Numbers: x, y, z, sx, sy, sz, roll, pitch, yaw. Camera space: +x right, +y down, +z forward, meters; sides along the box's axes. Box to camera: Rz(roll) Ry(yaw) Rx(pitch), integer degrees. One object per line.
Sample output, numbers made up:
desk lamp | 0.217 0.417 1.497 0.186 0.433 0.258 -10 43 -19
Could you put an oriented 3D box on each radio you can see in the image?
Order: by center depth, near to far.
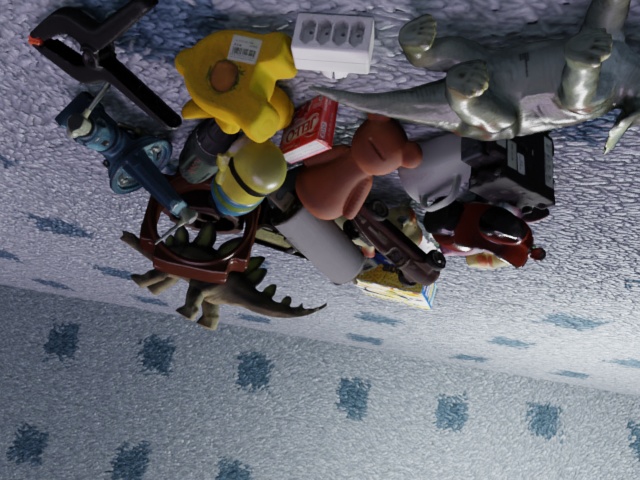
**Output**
radio | -0.037 -0.015 1.147 0.229 0.073 0.131 17 160 -19

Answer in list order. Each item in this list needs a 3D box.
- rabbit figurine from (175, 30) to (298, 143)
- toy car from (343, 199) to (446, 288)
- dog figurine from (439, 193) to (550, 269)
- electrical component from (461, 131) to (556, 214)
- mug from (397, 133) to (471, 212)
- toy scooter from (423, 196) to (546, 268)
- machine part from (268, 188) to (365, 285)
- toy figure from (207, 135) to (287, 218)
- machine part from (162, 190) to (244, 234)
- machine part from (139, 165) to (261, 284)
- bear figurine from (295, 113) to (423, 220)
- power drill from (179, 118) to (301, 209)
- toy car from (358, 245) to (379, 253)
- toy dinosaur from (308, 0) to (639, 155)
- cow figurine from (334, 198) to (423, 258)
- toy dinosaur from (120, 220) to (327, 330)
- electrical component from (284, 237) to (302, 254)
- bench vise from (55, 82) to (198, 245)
rabbit figurine | -0.096 -0.175 0.669 0.163 0.121 0.173 7 180 17
toy car | 0.124 0.010 0.924 0.202 0.053 0.089 40 139 -13
dog figurine | 0.302 -0.034 0.877 0.191 0.108 0.219 18 157 -21
electrical component | 0.236 -0.107 0.680 0.134 0.115 0.058 21 154 -30
mug | 0.174 -0.099 0.761 0.080 0.109 0.107 30 141 -32
toy scooter | 0.243 -0.007 0.769 0.135 0.075 0.184 25 175 -26
machine part | -0.002 -0.003 0.887 0.079 0.079 0.243 -8 138 42
toy figure | -0.106 -0.085 0.775 0.089 0.082 0.180 41 145 -3
machine part | -0.243 -0.064 1.142 0.179 0.056 0.179 8 162 3
machine part | -0.218 -0.032 0.996 0.201 0.201 0.087 13 159 -7
bear figurine | 0.055 -0.117 0.788 0.196 0.132 0.120 -39 97 29
power drill | -0.117 -0.123 0.872 0.207 0.086 0.232 17 160 -33
toy car | 0.110 0.012 1.182 0.073 0.056 0.201 8 163 -12
toy dinosaur | 0.208 -0.152 0.551 0.405 0.131 0.192 1 158 29
cow figurine | 0.097 -0.034 0.995 0.195 0.085 0.127 20 136 6
toy dinosaur | -0.218 0.077 1.103 0.472 0.198 0.105 28 171 15
electrical component | -0.040 -0.001 1.063 0.094 0.021 0.063 -26 132 34
bench vise | -0.285 -0.119 0.835 0.240 0.129 0.223 46 170 6
